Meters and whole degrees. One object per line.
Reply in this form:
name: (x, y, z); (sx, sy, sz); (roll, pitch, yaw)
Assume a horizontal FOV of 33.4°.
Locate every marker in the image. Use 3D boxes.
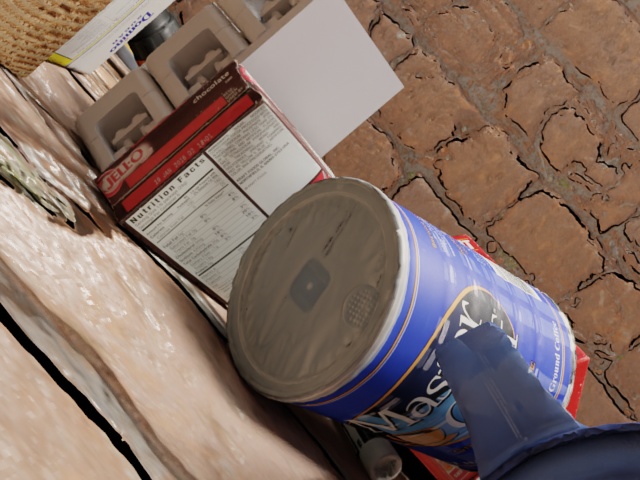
marker: (0.014, 0.092, 0.603); (0.020, 0.020, 0.121); (47, 4, -34)

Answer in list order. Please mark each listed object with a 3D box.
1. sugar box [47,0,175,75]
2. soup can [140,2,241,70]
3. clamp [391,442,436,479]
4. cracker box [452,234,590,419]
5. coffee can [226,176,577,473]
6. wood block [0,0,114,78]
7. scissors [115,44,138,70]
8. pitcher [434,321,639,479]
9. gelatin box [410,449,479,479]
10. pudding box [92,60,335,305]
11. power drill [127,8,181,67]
sugar box: (-0.146, -0.155, 0.671); (0.048, 0.093, 0.176); (49, 2, -4)
soup can: (-0.080, -0.085, 0.650); (0.068, 0.102, 0.068); (49, 3, -4)
clamp: (0.110, 0.185, 0.662); (0.165, 0.036, 0.209); (52, 8, 35)
cracker box: (0.151, 0.117, 0.987); (0.214, 0.072, 0.164); (-126, -147, -52)
coffee can: (0.041, 0.044, 0.505); (0.140, 0.103, 0.103); (28, 16, -41)
wood block: (-0.190, -0.194, 0.541); (0.206, 0.091, 0.090); (51, 4, 23)
scissors: (-0.226, -0.225, 1.096); (0.201, 0.016, 0.096); (49, 3, -8)
pitcher: (0.097, 0.123, 0.391); (0.145, 0.149, 0.242); (15, -7, 10)
gelatin box: (0.072, 0.108, 0.621); (0.073, 0.030, 0.089); (48, 11, 18)
pudding box: (-0.043, -0.023, 0.532); (0.039, 0.090, 0.113); (54, 5, 39)
power drill: (-0.116, -0.133, 0.918); (0.184, 0.057, 0.188); (61, -2, -34)
